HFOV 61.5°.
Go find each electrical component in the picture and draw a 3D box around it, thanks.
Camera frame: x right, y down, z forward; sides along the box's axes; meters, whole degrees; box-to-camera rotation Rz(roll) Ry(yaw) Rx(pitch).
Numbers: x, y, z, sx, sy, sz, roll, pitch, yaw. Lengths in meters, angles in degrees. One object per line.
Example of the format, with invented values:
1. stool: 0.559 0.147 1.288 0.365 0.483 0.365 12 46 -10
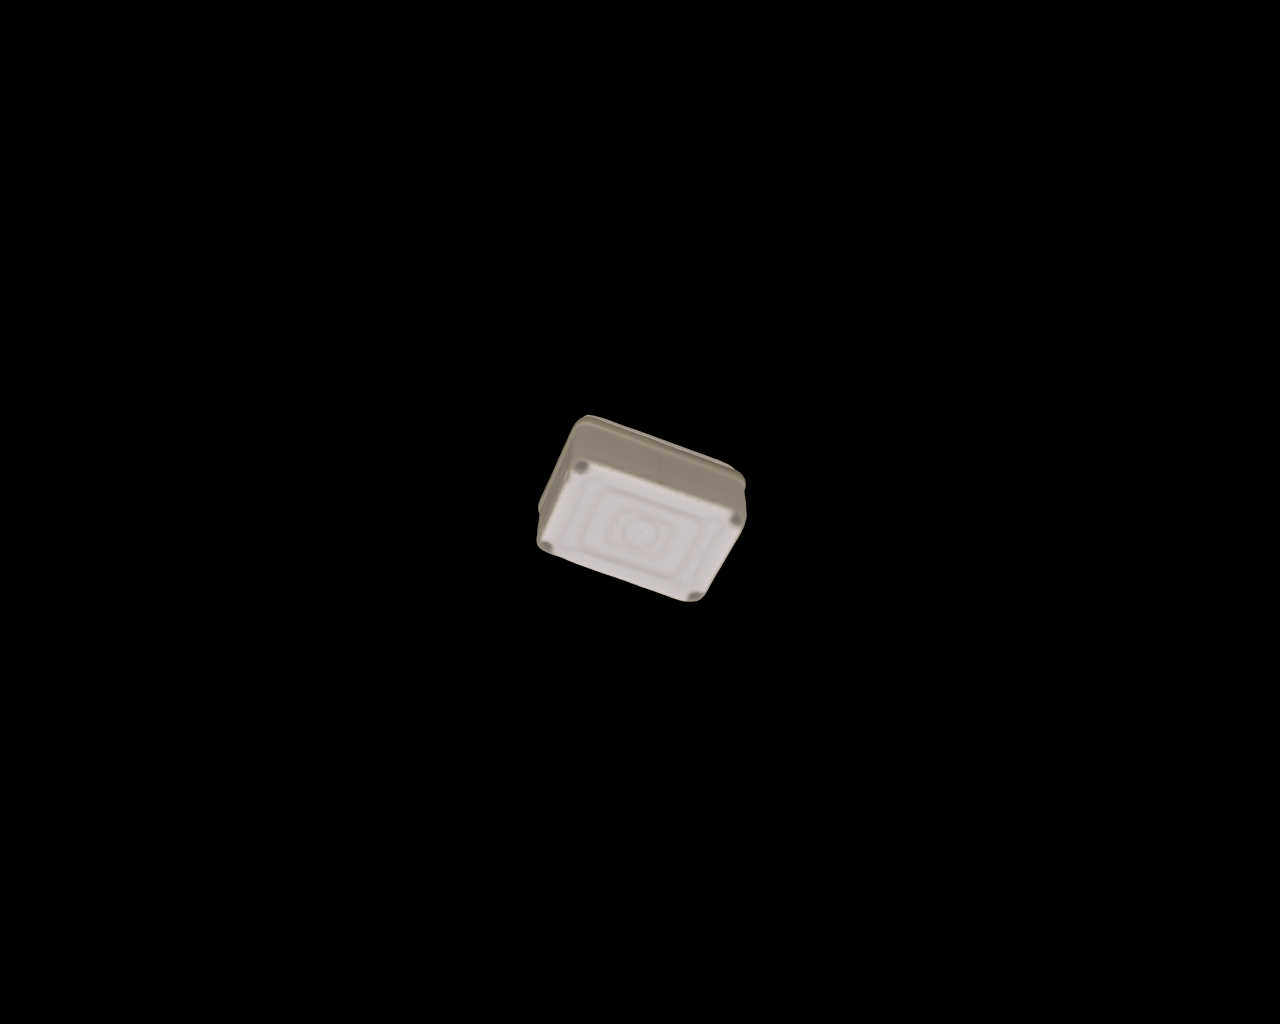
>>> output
1. electrical component: 0.001 -0.003 0.650 0.113 0.078 0.057 20 31 -13
